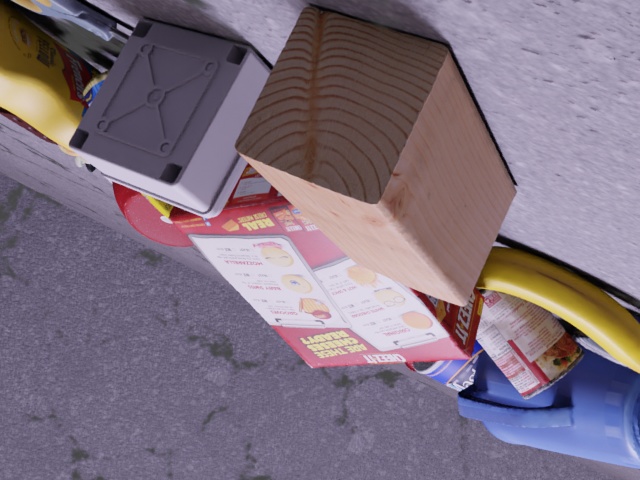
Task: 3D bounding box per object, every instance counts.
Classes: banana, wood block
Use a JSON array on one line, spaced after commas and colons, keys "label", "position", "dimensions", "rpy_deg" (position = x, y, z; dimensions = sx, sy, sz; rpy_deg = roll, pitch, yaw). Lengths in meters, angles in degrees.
[{"label": "banana", "position": [0.194, 0.050, 0.878], "dimensions": [0.198, 0.037, 0.070], "rpy_deg": [24, 149, 10]}, {"label": "wood block", "position": [0.043, -0.040, 0.631], "dimensions": [0.090, 0.091, 0.206], "rpy_deg": [22, 172, 25]}]

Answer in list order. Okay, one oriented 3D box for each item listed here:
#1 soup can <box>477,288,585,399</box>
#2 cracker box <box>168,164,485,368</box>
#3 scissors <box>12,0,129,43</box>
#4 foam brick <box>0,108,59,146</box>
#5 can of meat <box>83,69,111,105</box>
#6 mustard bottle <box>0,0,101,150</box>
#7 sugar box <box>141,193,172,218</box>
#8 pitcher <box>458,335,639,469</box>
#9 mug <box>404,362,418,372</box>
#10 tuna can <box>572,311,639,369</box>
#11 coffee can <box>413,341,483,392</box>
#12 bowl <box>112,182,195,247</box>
[{"label": "soup can", "position": [0.175, 0.080, 0.943], "dimensions": [0.102, 0.068, 0.068], "rpy_deg": [51, 173, 4]}, {"label": "cracker box", "position": [0.010, 0.015, 0.850], "dimensions": [0.164, 0.072, 0.213], "rpy_deg": [-8, 138, 37]}, {"label": "scissors", "position": [-0.174, -0.162, 0.797], "dimensions": [0.201, 0.016, 0.096], "rpy_deg": [30, 173, -26]}, {"label": "foam brick", "position": [-0.313, -0.147, 1.204], "dimensions": [0.053, 0.051, 0.078], "rpy_deg": [18, 168, 45]}, {"label": "can of meat", "position": [-0.147, -0.097, 0.861], "dimensions": [0.084, 0.057, 0.102], "rpy_deg": [64, 163, -8]}, {"label": "mustard bottle", "position": [-0.224, -0.127, 0.910], "dimensions": [0.191, 0.058, 0.096], "rpy_deg": [35, -151, -39]}, {"label": "sugar box", "position": [-0.180, -0.085, 1.025], "dimensions": [0.176, 0.048, 0.093], "rpy_deg": [42, 174, 9]}, {"label": "pitcher", "position": [0.265, 0.164, 1.088], "dimensions": [0.145, 0.149, 0.243], "rpy_deg": [42, 164, -19]}, {"label": "mug", "position": [0.163, 0.126, 1.384], "dimensions": [0.082, 0.093, 0.117], "rpy_deg": [13, 129, 40]}, {"label": "tuna can", "position": [0.269, 0.087, 0.939], "dimensions": [0.086, 0.033, 0.086], "rpy_deg": [26, 172, 4]}, {"label": "coffee can", "position": [0.194, 0.138, 1.255], "dimensions": [0.140, 0.103, 0.103], "rpy_deg": [28, 172, -14]}, {"label": "bowl", "position": [-0.155, -0.041, 1.128], "dimensions": [0.162, 0.055, 0.162], "rpy_deg": [10, 145, 7]}]
